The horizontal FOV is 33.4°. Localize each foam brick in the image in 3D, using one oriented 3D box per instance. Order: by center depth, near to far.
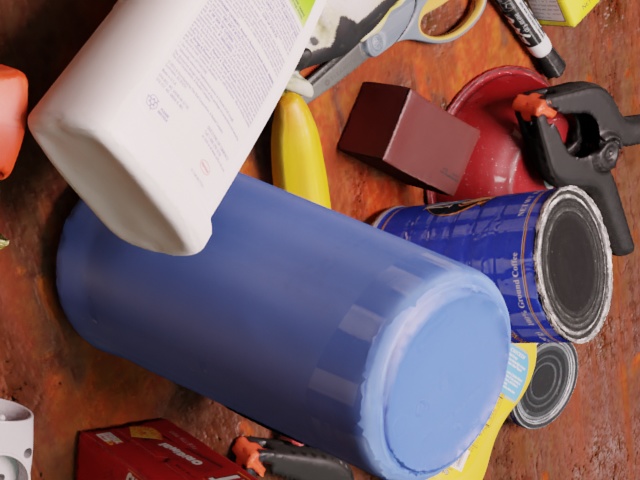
[{"bbox_3d":[0.061,-0.069,0.737,0.078,0.051,0.053,24,88,-40],"label":"foam brick"}]

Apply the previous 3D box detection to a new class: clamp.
[{"bbox_3d":[0.008,0.207,0.779,0.164,0.036,0.210,-37,121,-14],"label":"clamp"},{"bbox_3d":[0.210,-0.074,0.789,0.171,0.039,0.120,36,78,-39],"label":"clamp"}]

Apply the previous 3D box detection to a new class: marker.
[{"bbox_3d":[0.154,-0.164,0.805,0.121,0.020,0.020,44,75,-38],"label":"marker"}]

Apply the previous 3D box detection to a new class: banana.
[{"bbox_3d":[-0.007,0.003,0.695,0.037,0.070,0.198,-7,95,-8],"label":"banana"}]

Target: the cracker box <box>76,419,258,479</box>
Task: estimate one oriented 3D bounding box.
[{"bbox_3d":[-0.082,0.236,0.636,0.071,0.164,0.214,-4,105,-40],"label":"cracker box"}]

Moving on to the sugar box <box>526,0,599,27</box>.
[{"bbox_3d":[0.166,-0.253,0.772,0.093,0.048,0.176,-47,128,-18],"label":"sugar box"}]

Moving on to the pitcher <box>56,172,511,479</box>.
[{"bbox_3d":[-0.021,0.044,0.580,0.149,0.243,0.145,19,91,-48],"label":"pitcher"}]

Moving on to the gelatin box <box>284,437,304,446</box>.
[{"bbox_3d":[0.011,0.098,0.758,0.089,0.030,0.073,-11,108,-37],"label":"gelatin box"}]

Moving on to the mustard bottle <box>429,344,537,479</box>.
[{"bbox_3d":[0.114,0.104,0.823,0.096,0.058,0.191,32,82,-23],"label":"mustard bottle"}]

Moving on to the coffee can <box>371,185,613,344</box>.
[{"bbox_3d":[0.112,0.021,0.728,0.102,0.141,0.103,8,80,-48],"label":"coffee can"}]

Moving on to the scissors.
[{"bbox_3d":[0.036,-0.154,0.716,0.201,0.016,0.096,-26,116,-31],"label":"scissors"}]

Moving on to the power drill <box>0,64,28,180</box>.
[{"bbox_3d":[-0.220,-0.065,0.440,0.187,0.185,0.057,8,98,-49],"label":"power drill"}]

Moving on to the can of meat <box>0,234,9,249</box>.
[{"bbox_3d":[-0.221,0.017,0.533,0.102,0.058,0.084,26,88,-39],"label":"can of meat"}]

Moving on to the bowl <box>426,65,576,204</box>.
[{"bbox_3d":[0.157,-0.051,0.817,0.161,0.055,0.162,-11,109,-36],"label":"bowl"}]

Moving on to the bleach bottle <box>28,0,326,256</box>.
[{"bbox_3d":[-0.039,-0.119,0.547,0.250,0.068,0.102,-59,138,-26],"label":"bleach bottle"}]

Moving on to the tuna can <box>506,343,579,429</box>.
[{"bbox_3d":[0.177,0.114,0.894,0.085,0.034,0.086,-12,110,-36],"label":"tuna can"}]
